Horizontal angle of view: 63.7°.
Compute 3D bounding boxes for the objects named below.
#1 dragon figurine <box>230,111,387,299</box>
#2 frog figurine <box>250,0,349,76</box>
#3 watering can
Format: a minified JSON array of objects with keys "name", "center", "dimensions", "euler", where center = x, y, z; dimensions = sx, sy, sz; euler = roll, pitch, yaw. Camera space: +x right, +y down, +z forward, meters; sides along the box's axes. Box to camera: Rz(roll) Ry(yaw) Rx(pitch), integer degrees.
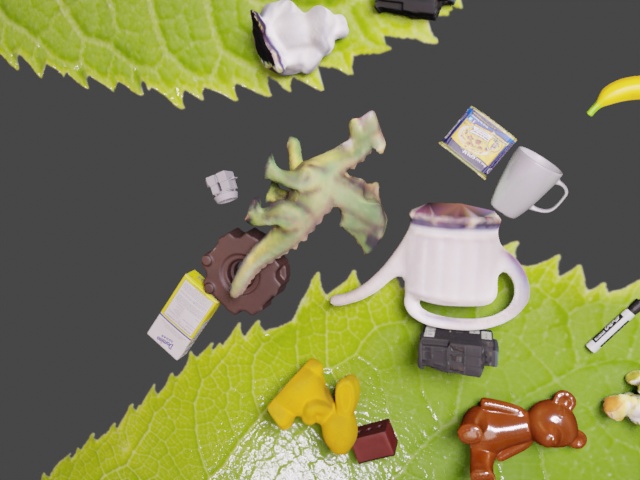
[{"name":"dragon figurine","center":[0.003,-0.048,0.947],"dimensions":[0.243,0.123,0.407],"euler":[20,98,3]},{"name":"frog figurine","center":[-0.035,-0.372,0.930],"dimensions":[0.160,0.121,0.138],"euler":[-27,81,-17]},{"name":"watering can","center":[0.186,0.044,0.907],"dimensions":[0.348,0.105,0.223],"euler":[4,99,16]}]
